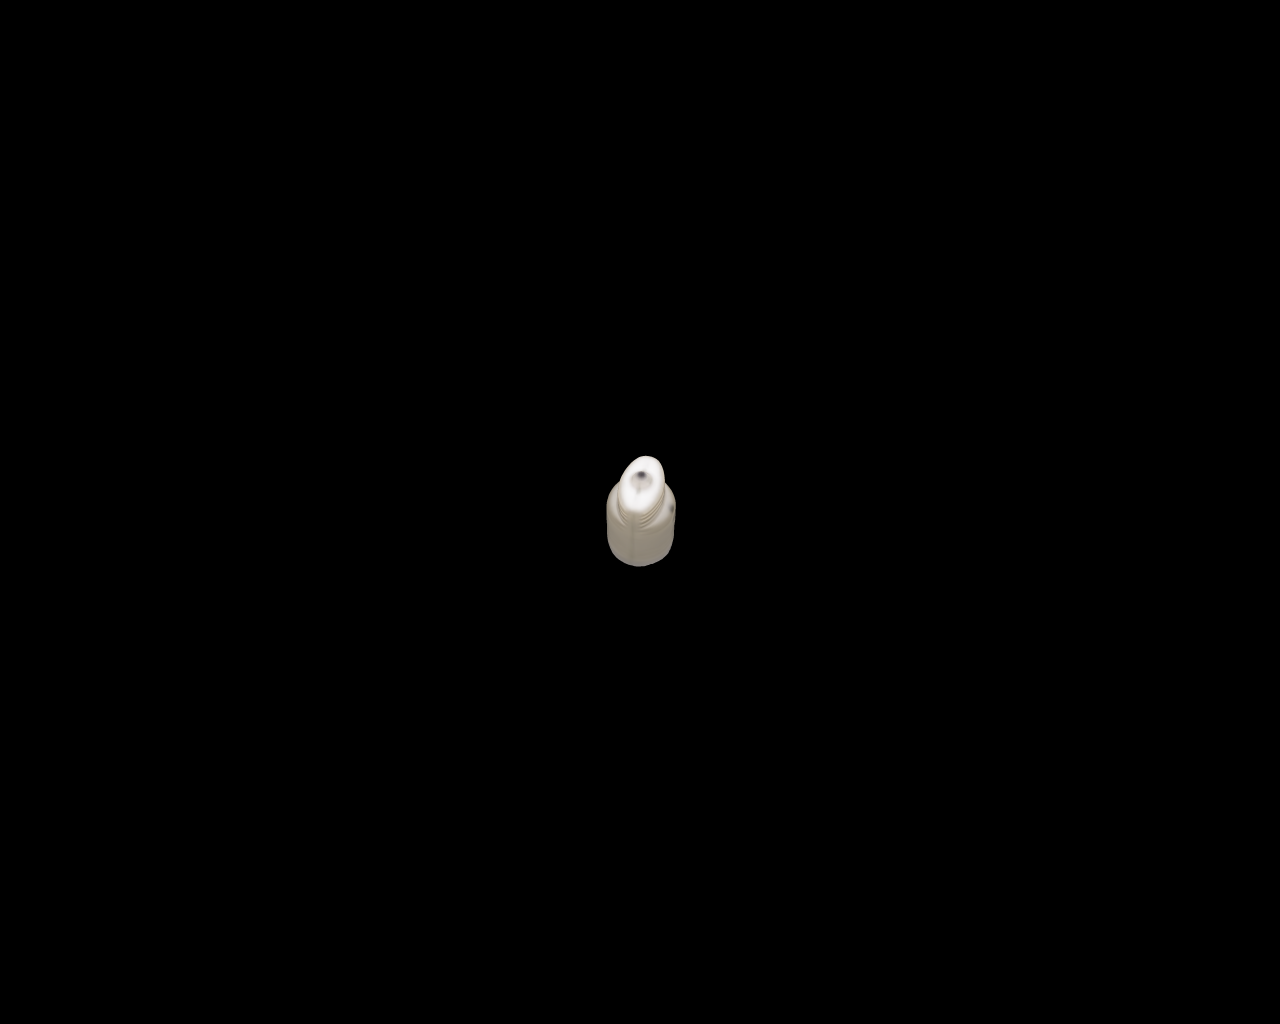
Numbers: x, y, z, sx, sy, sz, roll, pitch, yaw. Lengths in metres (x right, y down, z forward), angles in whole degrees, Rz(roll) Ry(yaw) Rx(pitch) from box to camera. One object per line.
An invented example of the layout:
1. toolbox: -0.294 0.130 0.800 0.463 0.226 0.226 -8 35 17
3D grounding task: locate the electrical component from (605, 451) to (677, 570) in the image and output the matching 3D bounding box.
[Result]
1. electrical component: 0.001 -0.003 0.650 0.043 0.043 0.080 0 -30 0
